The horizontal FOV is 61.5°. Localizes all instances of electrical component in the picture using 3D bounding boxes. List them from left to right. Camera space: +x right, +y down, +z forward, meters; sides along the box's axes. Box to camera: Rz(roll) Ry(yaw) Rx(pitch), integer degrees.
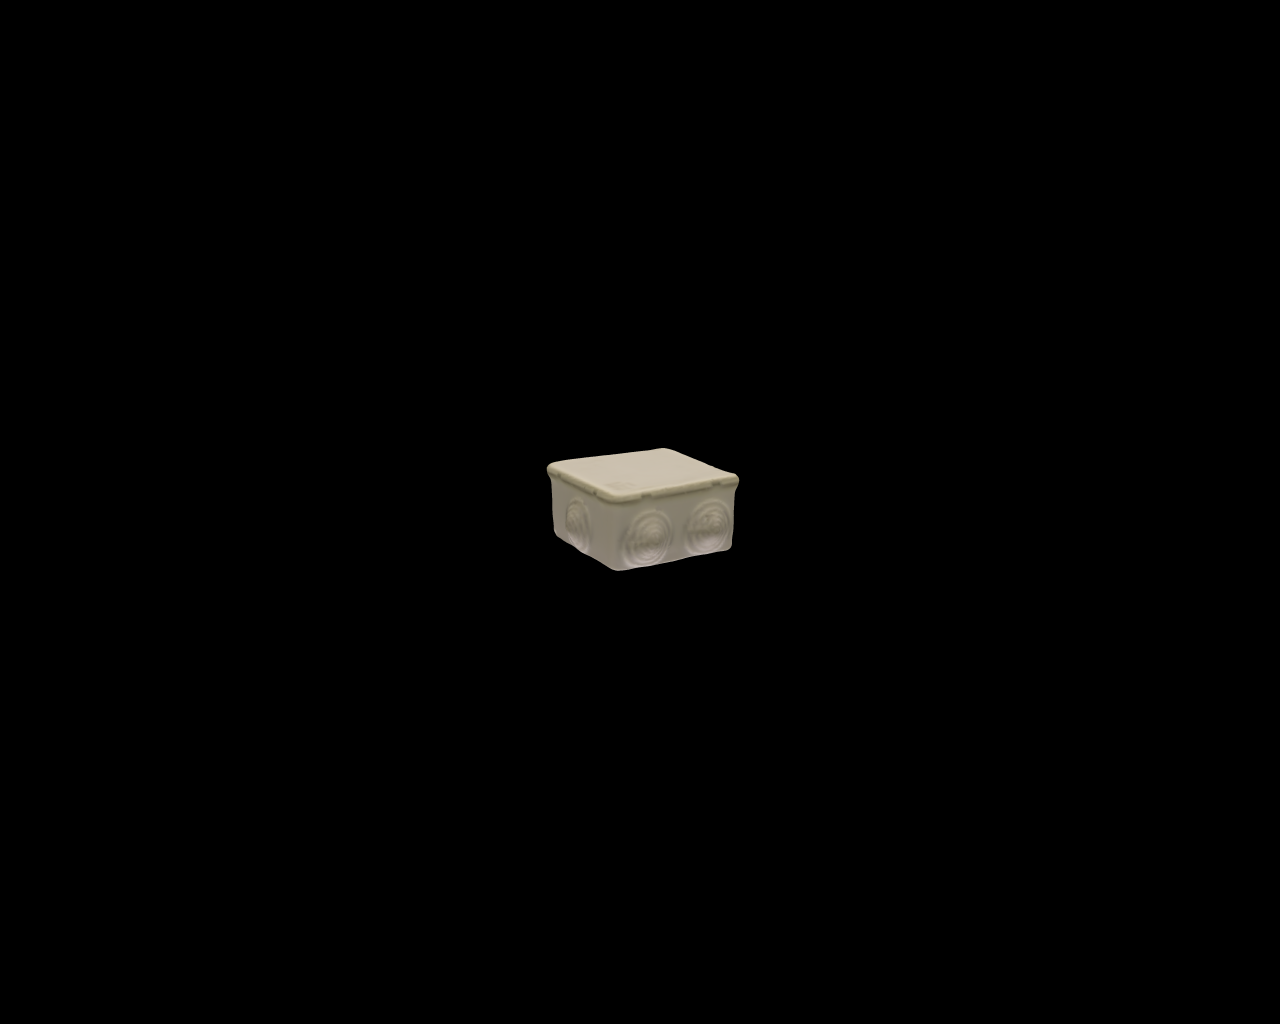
[{"bbox_3d":[0.001,-0.003,0.650,0.100,0.048,0.100,-9,19,-29],"label":"electrical component"}]
